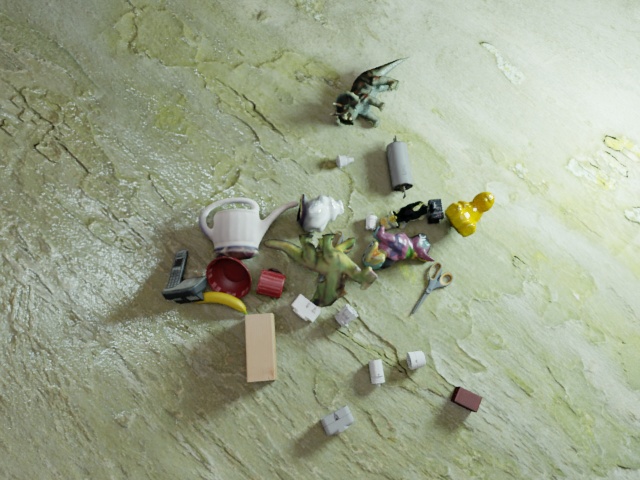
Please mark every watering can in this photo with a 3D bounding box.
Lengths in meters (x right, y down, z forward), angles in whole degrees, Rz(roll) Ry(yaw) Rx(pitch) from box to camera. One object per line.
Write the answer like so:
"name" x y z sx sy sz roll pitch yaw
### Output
"watering can" -0.245 -0.042 1.776 0.348 0.102 0.227 -2 73 -1

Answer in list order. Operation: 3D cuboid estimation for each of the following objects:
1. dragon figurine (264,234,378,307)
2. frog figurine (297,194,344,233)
"dragon figurine" -0.001 0.103 1.727 0.409 0.122 0.244 -4 82 23
"frog figurine" 0.005 -0.090 1.793 0.159 0.124 0.136 5 105 -8
